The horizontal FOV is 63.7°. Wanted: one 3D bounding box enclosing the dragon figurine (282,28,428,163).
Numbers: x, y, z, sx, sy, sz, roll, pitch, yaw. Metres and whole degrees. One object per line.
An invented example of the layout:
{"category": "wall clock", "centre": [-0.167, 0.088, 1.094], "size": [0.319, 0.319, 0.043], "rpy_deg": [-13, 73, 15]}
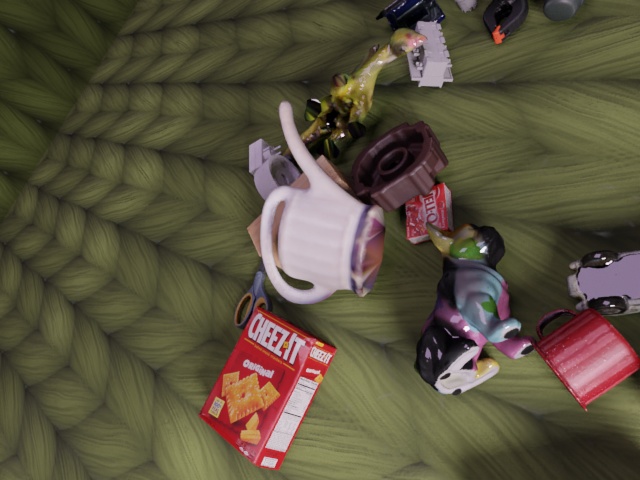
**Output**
{"category": "dragon figurine", "centre": [0.056, -0.295, 1.065], "size": [0.405, 0.121, 0.248], "rpy_deg": [-27, 24, 50]}

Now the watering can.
{"category": "watering can", "centre": [0.003, -0.043, 0.851], "size": [0.225, 0.105, 0.342], "rpy_deg": [13, 110, 21]}
